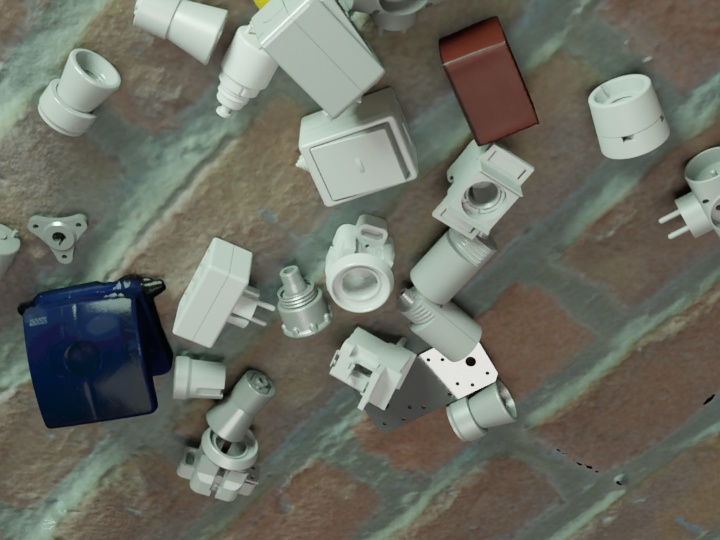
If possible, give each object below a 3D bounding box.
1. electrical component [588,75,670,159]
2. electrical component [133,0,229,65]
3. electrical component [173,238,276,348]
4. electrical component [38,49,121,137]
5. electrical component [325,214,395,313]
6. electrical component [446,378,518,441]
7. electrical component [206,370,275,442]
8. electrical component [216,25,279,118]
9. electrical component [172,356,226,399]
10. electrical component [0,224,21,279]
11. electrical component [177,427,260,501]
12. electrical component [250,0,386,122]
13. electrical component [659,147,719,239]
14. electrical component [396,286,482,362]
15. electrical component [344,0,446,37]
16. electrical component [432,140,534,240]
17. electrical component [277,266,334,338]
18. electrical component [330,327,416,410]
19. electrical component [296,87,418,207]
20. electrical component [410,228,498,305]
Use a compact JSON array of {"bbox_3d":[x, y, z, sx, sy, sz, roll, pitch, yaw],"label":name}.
[{"bbox_3d":[0.212,-0.122,0.851,0.055,0.055,0.047,-20,118,13],"label":"electrical component"},{"bbox_3d":[-0.137,-0.188,0.813,0.065,0.044,0.044,23,121,-10],"label":"electrical component"},{"bbox_3d":[-0.114,0.028,0.956,0.076,0.047,0.083,23,121,-15],"label":"electrical component"},{"bbox_3d":[-0.221,-0.138,0.844,0.045,0.045,0.055,33,118,-21],"label":"electrical component"},{"bbox_3d":[0.000,0.000,0.931,0.058,0.057,0.078,17,123,-11],"label":"electrical component"},{"bbox_3d":[0.117,0.135,1.031,0.055,0.045,0.045,-28,120,18],"label":"electrical component"},{"bbox_3d":[-0.111,0.127,1.029,0.044,0.044,0.065,32,114,-20],"label":"electrical component"},{"bbox_3d":[-0.090,-0.153,0.837,0.040,0.040,0.078,25,121,-16],"label":"electrical component"},{"bbox_3d":[-0.152,0.103,1.012,0.046,0.040,0.040,6,124,-12],"label":"electrical component"},{"bbox_3d":[-0.326,-0.006,0.936,0.040,0.040,0.078,27,120,-18],"label":"electrical component"},{"bbox_3d":[-0.133,0.185,1.058,0.078,0.058,0.057,19,125,-13],"label":"electrical component"},{"bbox_3d":[-0.024,-0.159,0.776,0.061,0.061,0.096,-40,120,13],"label":"electrical component"},{"bbox_3d":[0.292,-0.052,0.904,0.079,0.044,0.077,-29,120,18],"label":"electrical component"},{"bbox_3d":[0.067,0.043,0.969,0.081,0.043,0.043,39,116,-23],"label":"electrical component"},{"bbox_3d":[0.026,-0.204,0.796,0.077,0.044,0.079,-10,145,-10],"label":"electrical component"},{"bbox_3d":[0.099,-0.070,0.879,0.042,0.063,0.081,30,119,-18],"label":"electrical component"},{"bbox_3d":[-0.054,0.027,0.958,0.048,0.048,0.062,-14,116,10],"label":"electrical component"},{"bbox_3d":[0.010,0.087,0.983,0.064,0.081,0.042,30,117,9],"label":"electrical component"},{"bbox_3d":[-0.007,-0.094,0.864,0.096,0.061,0.061,-17,123,11],"label":"electrical component"},{"bbox_3d":[0.085,-0.012,0.931,0.043,0.043,0.081,31,119,-20],"label":"electrical component"}]
